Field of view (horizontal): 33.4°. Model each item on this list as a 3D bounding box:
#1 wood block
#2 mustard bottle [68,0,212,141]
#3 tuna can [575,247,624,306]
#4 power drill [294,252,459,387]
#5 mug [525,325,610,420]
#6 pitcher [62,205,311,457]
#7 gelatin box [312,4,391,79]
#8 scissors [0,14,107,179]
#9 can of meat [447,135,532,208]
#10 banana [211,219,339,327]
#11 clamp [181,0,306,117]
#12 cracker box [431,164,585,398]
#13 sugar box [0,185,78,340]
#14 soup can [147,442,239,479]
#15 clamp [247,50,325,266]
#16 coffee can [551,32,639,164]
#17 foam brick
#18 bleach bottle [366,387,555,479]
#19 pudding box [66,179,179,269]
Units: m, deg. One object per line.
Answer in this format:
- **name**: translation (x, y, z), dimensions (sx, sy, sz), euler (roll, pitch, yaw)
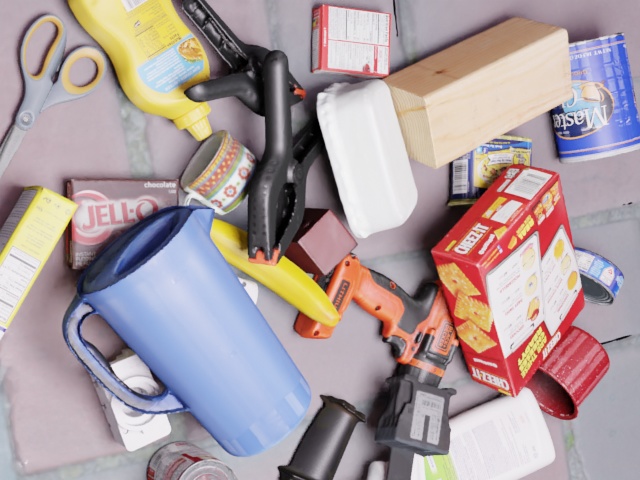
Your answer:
- **wood block**: translation (0.179, -0.172, 1.218), dimensions (0.205, 0.091, 0.090), euler (-27, 123, -22)
- **mustard bottle**: translation (-0.166, -0.186, 1.085), dimensions (0.096, 0.058, 0.191), euler (-41, 108, -34)
- **tuna can**: translation (0.327, 0.044, 1.306), dimensions (0.086, 0.086, 0.033), euler (37, 74, -21)
- **power drill**: translation (0.068, 0.106, 1.205), dimensions (0.187, 0.057, 0.184), euler (25, 81, -25)
- **mug**: translation (0.287, 0.149, 1.296), dimensions (0.117, 0.093, 0.081), euler (42, 66, 11)
- **pitcher**: translation (-0.122, 0.100, 1.039), dimensions (0.242, 0.149, 0.145), euler (55, 31, -21)
- **gelatin box**: translation (0.035, -0.220, 1.195), dimensions (0.089, 0.030, 0.073), euler (2, 89, -25)
- **scissors**: translation (-0.272, -0.122, 1.061), dimensions (0.096, 0.016, 0.202), euler (13, 86, -25)
- **can of meat**: translation (0.203, -0.080, 1.261), dimensions (0.101, 0.058, 0.084), euler (2, 89, -26)
- **banana**: translation (-0.065, 0.029, 1.128), dimensions (0.197, 0.069, 0.037), euler (31, 114, -11)
- **clamp**: translation (-0.081, -0.167, 1.105), dimensions (0.171, 0.039, 0.120), euler (28, 57, -38)
- **cracker box**: translation (0.218, 0.046, 1.211), dimensions (0.164, 0.072, 0.213), euler (-45, 134, -27)
- **sugar box**: translation (-0.298, 0.033, 1.011), dimensions (0.048, 0.093, 0.176), euler (29, 80, -22)
- **soup can**: translation (-0.131, 0.247, 1.088), dimensions (0.068, 0.102, 0.068), euler (-1, 91, -25)
- **clamp**: translation (-0.040, -0.079, 1.097), dimensions (0.164, 0.036, 0.210), euler (49, 52, -57)
- **coffee can**: translation (0.329, -0.171, 1.292), dimensions (0.102, 0.103, 0.140), euler (-15, 97, -24)
- **foam brick**: translation (-0.008, 0.001, 1.154), dimensions (0.053, 0.078, 0.051), euler (-44, 109, -18)
- **bleach bottle**: translation (0.145, 0.252, 1.225), dimensions (0.250, 0.068, 0.102), euler (-15, 76, -24)
- **pudding box**: translation (-0.200, -0.017, 1.084), dimensions (0.113, 0.039, 0.090), euler (-2, 92, -25)
